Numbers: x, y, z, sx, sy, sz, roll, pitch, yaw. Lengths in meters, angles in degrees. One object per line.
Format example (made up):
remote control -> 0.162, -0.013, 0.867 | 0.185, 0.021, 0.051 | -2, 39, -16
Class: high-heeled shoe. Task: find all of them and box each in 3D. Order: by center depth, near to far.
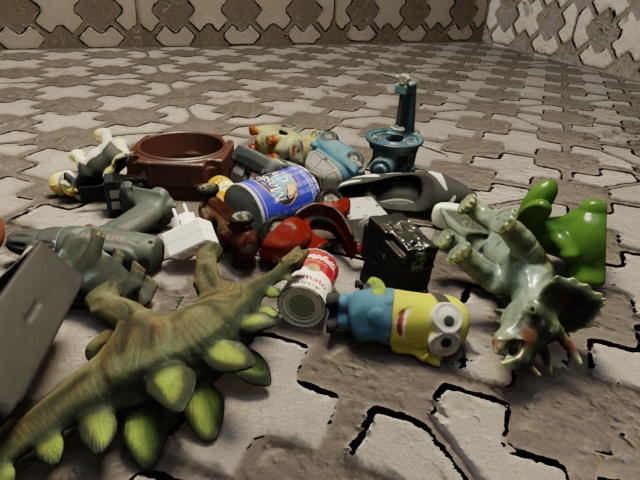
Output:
high-heeled shoe -> 0.154, -0.090, 1.011 | 0.249, 0.086, 0.145 | 1, 2, 35

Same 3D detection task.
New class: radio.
radio -> -0.342, 0.111, 0.558 | 0.131, 0.073, 0.230 | -36, 25, 14

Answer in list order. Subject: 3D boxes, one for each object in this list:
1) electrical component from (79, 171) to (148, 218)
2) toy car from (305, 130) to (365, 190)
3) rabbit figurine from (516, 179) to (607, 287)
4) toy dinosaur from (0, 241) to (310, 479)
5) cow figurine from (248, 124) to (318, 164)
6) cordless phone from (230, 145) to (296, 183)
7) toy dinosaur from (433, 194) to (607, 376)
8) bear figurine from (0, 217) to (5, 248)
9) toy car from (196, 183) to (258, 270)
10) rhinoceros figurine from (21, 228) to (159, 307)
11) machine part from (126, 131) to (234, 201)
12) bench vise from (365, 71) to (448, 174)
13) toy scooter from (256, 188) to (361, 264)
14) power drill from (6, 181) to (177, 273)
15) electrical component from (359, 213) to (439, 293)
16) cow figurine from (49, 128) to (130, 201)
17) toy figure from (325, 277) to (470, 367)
electrical component -> -0.373, -0.083, 0.977 | 0.119, 0.074, 0.048 | -4, 28, -22
toy car -> 0.024, -0.149, 1.128 | 0.103, 0.109, 0.162 | -34, 52, -15
rabbit figurine -> 0.362, -0.006, 0.857 | 0.170, 0.158, 0.121 | 0, 34, 28
toy dinosaur -> -0.178, 0.128, 0.576 | 0.471, 0.104, 0.199 | -32, 47, -31
cow figurine -> -0.074, -0.222, 1.262 | 0.127, 0.085, 0.195 | -16, 29, -30
cordless phone -> -0.081, -0.136, 1.111 | 0.184, 0.088, 0.147 | -3, 24, -45
toy dinosaur -> 0.272, 0.038, 0.774 | 0.192, 0.131, 0.405 | 45, 17, -6
bear figurine -> -0.496, 0.027, 0.722 | 0.132, 0.120, 0.196 | -9, 36, -15
toy car -> -0.159, -0.026, 0.876 | 0.053, 0.089, 0.202 | -19, 35, -28
rhinoceros figurine -> -0.312, 0.049, 0.723 | 0.190, 0.073, 0.112 | 28, 72, 15
machine part -> -0.285, -0.161, 1.119 | 0.201, 0.087, 0.201 | 4, 30, 0
bench vise -> 0.173, -0.230, 1.130 | 0.129, 0.240, 0.223 | 23, 36, 31
toy scooter -> -0.002, -0.003, 0.854 | 0.184, 0.075, 0.135 | -33, 62, -25
power drill -> -0.342, -0.023, 0.864 | 0.232, 0.085, 0.207 | 10, 25, 9
electrical component -> 0.104, 0.028, 0.775 | 0.058, 0.114, 0.134 | -5, 29, -23
cow figurine -> -0.435, -0.127, 1.017 | 0.167, 0.068, 0.098 | -39, 52, 5
toy figure -> 0.099, 0.096, 0.687 | 0.180, 0.082, 0.089 | 6, 30, 10
